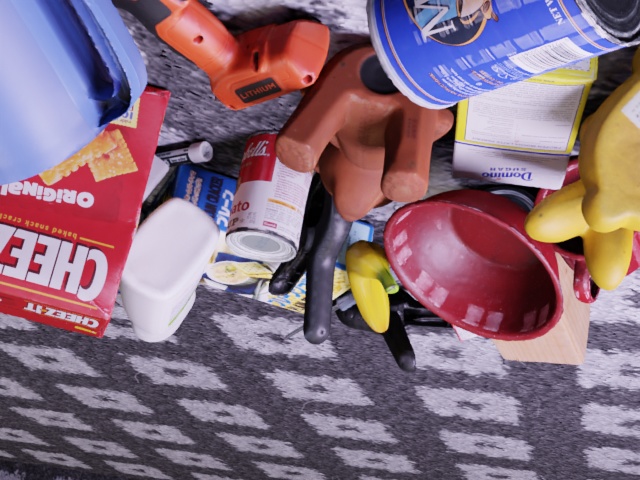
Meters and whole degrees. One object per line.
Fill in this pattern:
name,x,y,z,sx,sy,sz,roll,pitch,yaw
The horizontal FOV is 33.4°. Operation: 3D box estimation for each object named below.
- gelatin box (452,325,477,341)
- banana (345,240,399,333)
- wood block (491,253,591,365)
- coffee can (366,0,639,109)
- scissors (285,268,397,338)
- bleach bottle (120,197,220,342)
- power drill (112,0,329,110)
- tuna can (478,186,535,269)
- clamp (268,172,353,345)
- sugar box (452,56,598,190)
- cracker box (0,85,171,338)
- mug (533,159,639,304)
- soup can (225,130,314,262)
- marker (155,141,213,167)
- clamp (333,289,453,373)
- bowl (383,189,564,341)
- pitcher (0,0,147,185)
gelatin box,0.140,0.052,1.109,0.030,0.089,0.073,-18,153,8
banana,0.047,0.041,1.019,0.037,0.069,0.198,-14,165,-1
wood block,0.210,0.048,1.070,0.091,0.090,0.206,2,156,23
coffee can,0.113,-0.146,0.641,0.102,0.103,0.141,29,151,-37
scissors,0.029,0.065,1.147,0.202,0.016,0.096,-31,173,18
bleach bottle,-0.158,0.051,1.056,0.068,0.102,0.251,36,155,4
power drill,-0.083,-0.168,0.740,0.187,0.057,0.185,33,153,-36
tuna can,0.166,-0.006,0.968,0.086,0.086,0.033,1,154,22
clamp,-0.007,0.001,1.004,0.039,0.171,0.120,10,-171,-32
sugar box,0.151,-0.098,0.811,0.093,0.048,0.176,8,161,7
cracker box,-0.230,-0.045,0.891,0.164,0.213,0.072,16,157,-12
mug,0.236,-0.002,0.910,0.093,0.117,0.081,2,161,27
soup can,-0.044,-0.039,0.966,0.068,0.102,0.068,9,157,4
marker,-0.155,-0.078,1.032,0.121,0.020,0.020,-6,152,35
clamp,0.095,0.084,1.205,0.164,0.036,0.210,-13,-157,-34
bowl,0.136,0.011,0.888,0.162,0.055,0.162,25,146,18
pitcher,-0.220,-0.162,0.659,0.149,0.145,0.242,-28,130,-5
